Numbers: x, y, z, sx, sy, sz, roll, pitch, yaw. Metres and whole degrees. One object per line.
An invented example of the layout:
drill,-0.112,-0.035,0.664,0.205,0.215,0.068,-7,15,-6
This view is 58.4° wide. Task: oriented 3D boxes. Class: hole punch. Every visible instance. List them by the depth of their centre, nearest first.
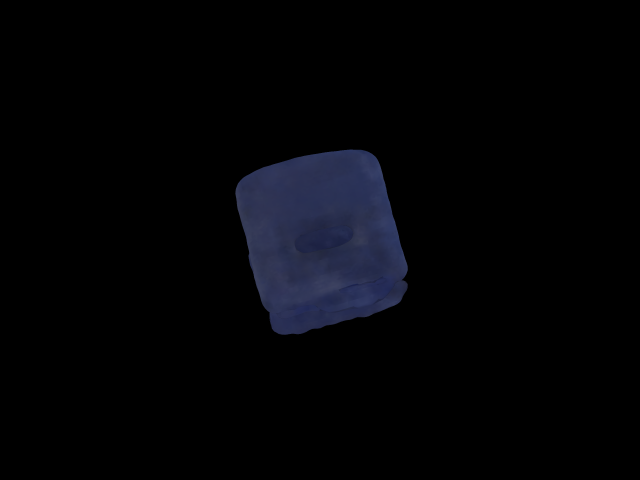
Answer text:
hole punch,0.004,0.001,0.400,0.109,0.091,0.101,-15,58,-9
